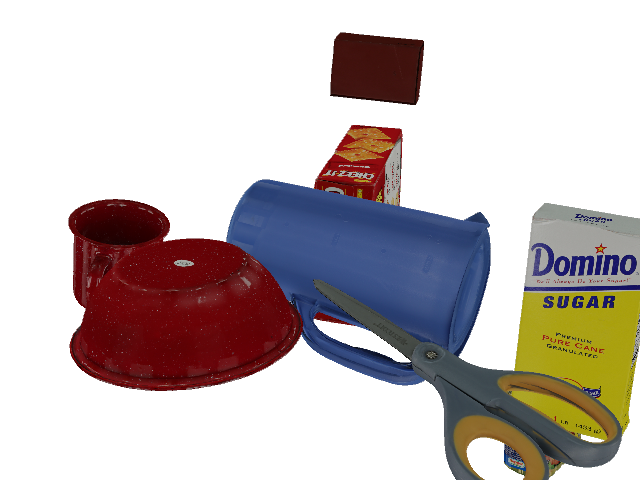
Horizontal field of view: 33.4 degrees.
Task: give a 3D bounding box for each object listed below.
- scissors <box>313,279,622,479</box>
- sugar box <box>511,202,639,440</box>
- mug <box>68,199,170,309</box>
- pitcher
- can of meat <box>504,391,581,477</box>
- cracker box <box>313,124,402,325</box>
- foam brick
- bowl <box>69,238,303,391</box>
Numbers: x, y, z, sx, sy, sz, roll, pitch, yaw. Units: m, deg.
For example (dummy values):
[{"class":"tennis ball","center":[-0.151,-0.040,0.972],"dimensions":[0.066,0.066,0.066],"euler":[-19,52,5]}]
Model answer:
[{"class":"scissors","center":[0.055,0.078,0.562],"dimensions":[0.202,0.016,0.096],"euler":[20,42,28]},{"class":"sugar box","center":[0.207,0.065,0.847],"dimensions":[0.093,0.176,0.048],"euler":[11,23,24]},{"class":"mug","center":[-0.192,0.024,0.994],"dimensions":[0.093,0.081,0.117],"euler":[10,29,2]},{"class":"pitcher","center":[0.032,0.029,1.019],"dimensions":[0.243,0.145,0.149],"euler":[15,20,19]},{"class":"can of meat","center":[0.223,0.177,1.062],"dimensions":[0.058,0.084,0.101],"euler":[13,22,35]},{"class":"cracker box","center":[0.042,-0.024,1.202],"dimensions":[0.072,0.164,0.213],"euler":[6,22,11]},{"class":"foam brick","center":[0.050,-0.152,0.942],"dimensions":[0.078,0.051,0.053],"euler":[7,18,7]},{"class":"bowl","center":[-0.093,0.040,0.733],"dimensions":[0.162,0.055,0.162],"euler":[-2,22,1]}]
